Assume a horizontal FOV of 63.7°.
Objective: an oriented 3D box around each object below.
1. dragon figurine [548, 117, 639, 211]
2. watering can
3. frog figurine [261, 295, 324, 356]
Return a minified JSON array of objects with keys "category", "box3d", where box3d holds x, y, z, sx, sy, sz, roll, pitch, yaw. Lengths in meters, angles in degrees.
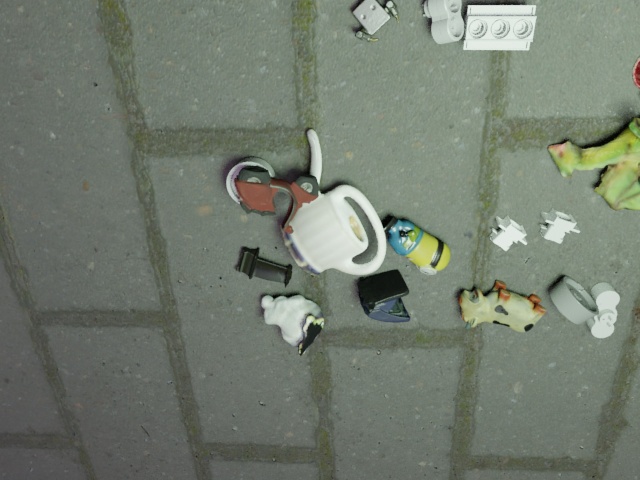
[{"category":"dragon figurine","box3d":[0.687,-0.158,1.065,0.410,0.125,0.237,13,135,1]},{"category":"watering can","box3d":[0.004,-0.059,1.173,0.222,0.105,0.346,-30,95,22]},{"category":"frog figurine","box3d":[-0.075,0.198,1.322,0.161,0.124,0.134,29,134,32]}]
